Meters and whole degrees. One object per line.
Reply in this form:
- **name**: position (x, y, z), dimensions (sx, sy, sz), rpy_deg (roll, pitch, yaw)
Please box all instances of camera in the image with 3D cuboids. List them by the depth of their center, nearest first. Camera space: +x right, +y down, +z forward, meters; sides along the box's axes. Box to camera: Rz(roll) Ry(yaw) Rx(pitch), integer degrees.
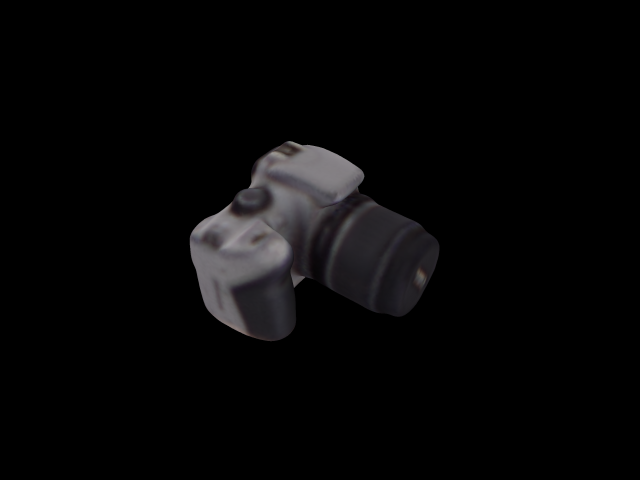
- **camera**: position (0.004, 0.001, 0.400), dimensions (0.136, 0.101, 0.143), rpy_deg (27, 50, 25)
